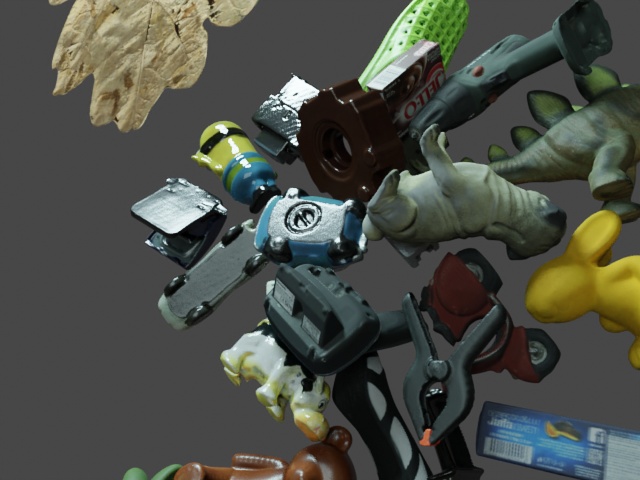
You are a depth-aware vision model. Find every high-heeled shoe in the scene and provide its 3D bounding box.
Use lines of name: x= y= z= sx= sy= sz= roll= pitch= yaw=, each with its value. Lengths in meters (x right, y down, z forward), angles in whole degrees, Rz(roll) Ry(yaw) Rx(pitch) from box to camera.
high-heeled shoe: x=0.093 y=0.222 z=0.648 sx=0.086 sy=0.145 sz=0.249 roll=-50 pitch=22 yaw=42

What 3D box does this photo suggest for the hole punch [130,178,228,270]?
hole punch: x=-0.221 y=-0.027 z=0.861 sx=0.142 sy=0.092 sz=0.116 roll=26 pitch=51 yaw=31

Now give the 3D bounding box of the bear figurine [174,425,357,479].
bear figurine: x=-0.050 y=0.297 z=0.628 sx=0.196 sy=0.131 sz=0.120 roll=-24 pitch=63 yaw=17

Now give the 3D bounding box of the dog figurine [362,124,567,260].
dog figurine: x=0.166 y=-0.019 z=0.635 sx=0.191 sy=0.121 sz=0.172 roll=44 pitch=116 yaw=12

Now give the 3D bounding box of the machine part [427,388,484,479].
machine part: x=0.145 y=0.236 z=0.611 sx=0.039 sy=0.084 sz=0.139 roll=-43 pitch=44 yaw=33

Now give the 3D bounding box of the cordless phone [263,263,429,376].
cordless phone: x=0.038 y=0.086 z=0.670 sx=0.147 sy=0.184 sz=0.088 roll=40 pitch=122 yaw=45

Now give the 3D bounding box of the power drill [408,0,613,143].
power drill: x=0.241 y=-0.208 z=0.680 sx=0.232 sy=0.207 sz=0.086 roll=-41 pitch=98 yaw=-29

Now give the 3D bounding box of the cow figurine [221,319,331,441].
cow figurine: x=-0.039 y=0.173 z=0.676 sx=0.168 sy=0.068 sz=0.098 roll=32 pitch=60 yaw=26

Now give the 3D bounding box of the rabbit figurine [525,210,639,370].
rabbit figurine: x=0.315 y=0.049 z=0.586 sx=0.173 sy=0.121 sz=0.162 roll=0 pitch=61 yaw=17

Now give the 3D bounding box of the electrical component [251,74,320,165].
electrical component: x=-0.040 y=-0.187 z=0.862 sx=0.115 sy=0.058 sz=0.134 roll=35 pitch=84 yaw=31

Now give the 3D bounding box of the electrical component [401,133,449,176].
electrical component: x=0.126 y=-0.130 z=0.784 sx=0.102 sy=0.045 sz=0.078 roll=-45 pitch=89 yaw=2

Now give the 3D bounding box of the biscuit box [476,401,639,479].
biscuit box: x=0.272 y=0.221 z=0.568 sx=0.203 sy=0.062 sz=0.059 roll=6 pitch=72 yaw=24

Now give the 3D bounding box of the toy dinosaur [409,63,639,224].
toy dinosaur: x=0.351 y=-0.122 z=0.663 sx=0.472 sy=0.105 sz=0.199 roll=-15 pitch=56 yaw=13

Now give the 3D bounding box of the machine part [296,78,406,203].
machine part: x=0.036 y=-0.129 z=0.742 sx=0.056 sy=0.179 sz=0.179 roll=-26 pitch=55 yaw=-30

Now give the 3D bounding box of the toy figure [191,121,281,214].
toy figure: x=-0.125 y=-0.116 z=0.853 sx=0.089 sy=0.082 sz=0.180 roll=-47 pitch=59 yaw=2

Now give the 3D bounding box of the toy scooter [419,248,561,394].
toy scooter: x=0.180 y=0.107 z=0.647 sx=0.135 sy=0.075 sz=0.184 roll=-36 pitch=65 yaw=7

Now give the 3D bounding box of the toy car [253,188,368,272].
toy car: x=-0.002 y=-0.002 z=0.744 sx=0.162 sy=0.102 sz=0.109 roll=5 pitch=61 yaw=18

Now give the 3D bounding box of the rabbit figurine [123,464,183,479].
rabbit figurine: x=-0.189 y=0.350 z=0.633 sx=0.121 sy=0.170 sz=0.159 roll=-12 pitch=66 yaw=16

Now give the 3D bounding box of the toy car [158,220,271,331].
toy car: x=-0.153 y=0.053 z=0.803 sx=0.202 sy=0.056 sz=0.073 roll=-41 pitch=82 yaw=0
